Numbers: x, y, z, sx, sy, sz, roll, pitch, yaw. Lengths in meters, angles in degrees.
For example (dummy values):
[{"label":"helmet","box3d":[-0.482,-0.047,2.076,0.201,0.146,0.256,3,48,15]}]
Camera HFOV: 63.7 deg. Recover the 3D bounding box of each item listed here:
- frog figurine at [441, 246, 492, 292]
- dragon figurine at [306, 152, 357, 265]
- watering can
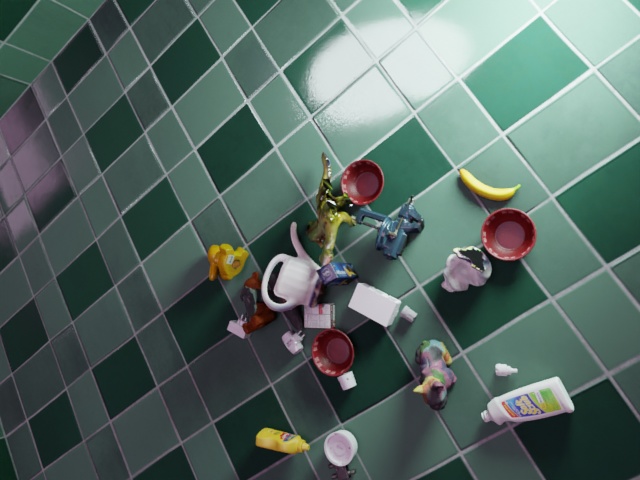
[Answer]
[{"label":"frog figurine","box3d":[0.458,0.103,1.622,0.138,0.125,0.155,27,134,17]},{"label":"dragon figurine","box3d":[0.006,-0.092,1.821,0.238,0.122,0.420,-49,40,40]},{"label":"watering can","box3d":[-0.072,0.105,1.845,0.224,0.102,0.355,19,62,4]}]
